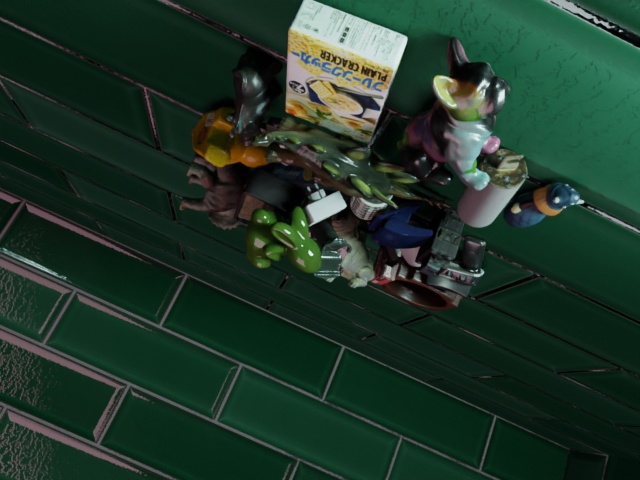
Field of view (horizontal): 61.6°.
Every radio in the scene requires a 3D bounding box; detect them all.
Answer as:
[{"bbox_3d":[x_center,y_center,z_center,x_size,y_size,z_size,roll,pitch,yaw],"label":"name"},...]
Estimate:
[{"bbox_3d":[-0.125,-0.080,1.283,0.131,0.073,0.229,26,162,-7],"label":"radio"}]

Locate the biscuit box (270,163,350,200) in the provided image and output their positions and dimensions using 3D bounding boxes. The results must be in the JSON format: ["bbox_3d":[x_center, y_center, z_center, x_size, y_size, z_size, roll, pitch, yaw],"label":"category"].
[{"bbox_3d":[-0.021,-0.139,1.207,0.203,0.059,0.062,10,158,35],"label":"biscuit box"}]

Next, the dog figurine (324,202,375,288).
[{"bbox_3d":[0.090,0.010,1.343,0.172,0.190,0.121,9,-158,-36],"label":"dog figurine"}]

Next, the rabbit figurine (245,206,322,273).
[{"bbox_3d":[-0.065,-0.002,1.154,0.170,0.121,0.158,28,142,21],"label":"rabbit figurine"}]

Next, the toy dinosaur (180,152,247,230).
[{"bbox_3d":[-0.257,-0.141,1.418,0.192,0.131,0.405,16,159,-14],"label":"toy dinosaur"}]

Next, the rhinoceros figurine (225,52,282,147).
[{"bbox_3d":[-0.120,-0.244,0.968,0.073,0.112,0.190,21,153,2],"label":"rhinoceros figurine"}]

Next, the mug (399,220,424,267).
[{"bbox_3d":[0.229,0.003,1.265,0.110,0.081,0.107,4,147,44],"label":"mug"}]

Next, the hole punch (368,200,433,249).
[{"bbox_3d":[0.172,-0.024,1.160,0.116,0.092,0.142,-17,170,-12],"label":"hole punch"}]

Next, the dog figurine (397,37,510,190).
[{"bbox_3d":[0.184,-0.182,0.785,0.192,0.108,0.219,14,155,34],"label":"dog figurine"}]

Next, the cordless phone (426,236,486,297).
[{"bbox_3d":[0.323,0.044,1.291,0.147,0.089,0.184,18,149,20],"label":"cordless phone"}]

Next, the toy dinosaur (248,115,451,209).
[{"bbox_3d":[0.068,-0.122,0.971,0.471,0.105,0.199,8,-162,-46],"label":"toy dinosaur"}]

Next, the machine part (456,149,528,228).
[{"bbox_3d":[0.296,-0.086,0.942,0.079,0.079,0.243,21,162,8],"label":"machine part"}]

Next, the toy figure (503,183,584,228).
[{"bbox_3d":[0.383,-0.063,0.932,0.058,0.064,0.154,62,154,4],"label":"toy figure"}]

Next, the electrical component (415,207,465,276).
[{"bbox_3d":[0.258,0.010,1.160,0.058,0.134,0.115,23,159,1],"label":"electrical component"}]

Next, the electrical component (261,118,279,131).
[{"bbox_3d":[-0.088,-0.226,1.112,0.094,0.021,0.063,22,161,10],"label":"electrical component"}]

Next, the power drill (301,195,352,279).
[{"bbox_3d":[-0.003,-0.004,1.276,0.086,0.207,0.231,7,127,-20],"label":"power drill"}]

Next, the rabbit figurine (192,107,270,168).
[{"bbox_3d":[-0.188,-0.200,1.174,0.173,0.122,0.162,14,172,-33],"label":"rabbit figurine"}]

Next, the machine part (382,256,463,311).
[{"bbox_3d":[0.281,0.114,1.490,0.201,0.087,0.201,29,160,-9],"label":"machine part"}]

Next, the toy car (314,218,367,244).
[{"bbox_3d":[0.025,-0.024,1.441,0.202,0.073,0.056,21,165,7],"label":"toy car"}]

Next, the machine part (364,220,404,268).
[{"bbox_3d":[0.154,0.000,1.324,0.138,0.039,0.084,60,164,-6],"label":"machine part"}]
